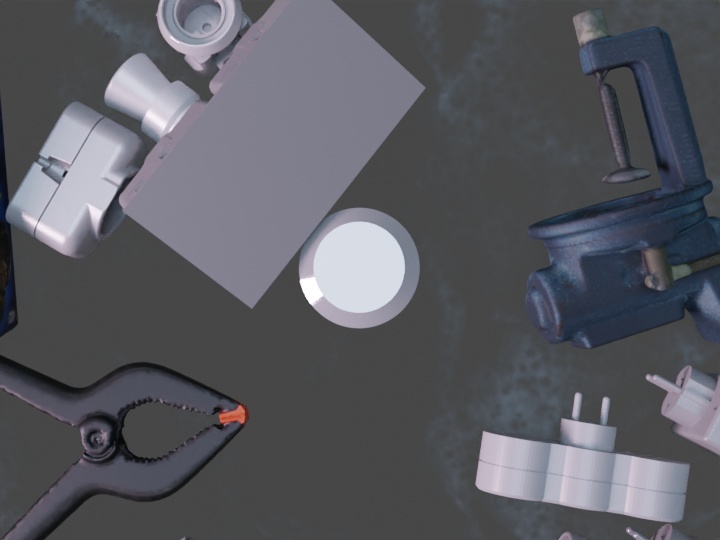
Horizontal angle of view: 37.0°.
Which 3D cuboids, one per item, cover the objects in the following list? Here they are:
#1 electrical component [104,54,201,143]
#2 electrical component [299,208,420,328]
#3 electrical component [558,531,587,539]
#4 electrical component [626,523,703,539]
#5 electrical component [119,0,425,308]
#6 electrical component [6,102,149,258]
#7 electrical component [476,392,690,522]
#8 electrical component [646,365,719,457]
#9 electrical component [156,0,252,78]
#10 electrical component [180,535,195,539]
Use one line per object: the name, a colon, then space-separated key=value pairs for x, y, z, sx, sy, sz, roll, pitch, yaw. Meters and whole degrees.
electrical component: x=-0.142 y=-0.117 z=0.748 sx=0.055 sy=0.045 sz=0.045 roll=37 pitch=87 yaw=3
electrical component: x=0.000 y=0.000 z=0.733 sx=0.080 sy=0.051 sz=0.080 roll=0 pitch=86 yaw=1
electrical component: x=0.155 y=0.201 z=0.721 sx=0.046 sy=0.040 sz=0.040 roll=19 pitch=86 yaw=-3
electrical component: x=0.209 y=0.192 z=0.701 sx=0.079 sy=0.077 sz=0.043 roll=34 pitch=87 yaw=3
electrical component: x=-0.061 y=-0.084 z=0.717 sx=0.105 sy=0.060 sz=0.186 roll=39 pitch=87 yaw=-22
electrical component: x=-0.190 y=-0.059 z=0.740 sx=0.059 sy=0.053 sz=0.095 roll=29 pitch=87 yaw=3
electrical component: x=0.151 y=0.120 z=0.720 sx=0.138 sy=0.052 sz=0.073 roll=9 pitch=86 yaw=1
electrical component: x=0.224 y=0.088 z=0.705 sx=0.076 sy=0.083 sz=0.047 roll=28 pitch=87 yaw=3
electrical component: x=-0.108 y=-0.172 z=0.746 sx=0.058 sy=0.057 sz=0.078 roll=-42 pitch=86 yaw=-2
electrical component: x=-0.140 y=0.220 z=0.724 sx=0.081 sy=0.043 sz=0.043 roll=-33 pitch=86 yaw=-1
